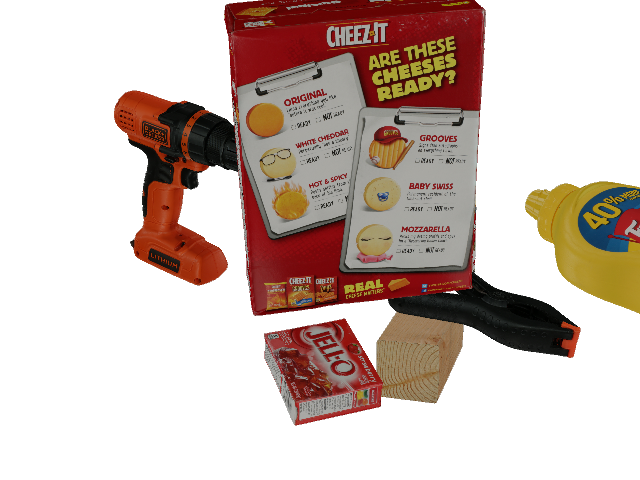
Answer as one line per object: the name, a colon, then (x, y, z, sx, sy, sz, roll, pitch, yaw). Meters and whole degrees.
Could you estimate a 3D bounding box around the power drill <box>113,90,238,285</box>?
power drill: (-0.133, -0.051, 1.104, 0.185, 0.188, 0.057, 23, 34, 29)

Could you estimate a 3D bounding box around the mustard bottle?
mustard bottle: (0.205, 0.007, 0.662, 0.096, 0.058, 0.192, -28, 37, -29)

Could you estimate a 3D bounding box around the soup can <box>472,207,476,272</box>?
soup can: (0.159, 0.001, 1.325, 0.068, 0.102, 0.068, -4, 35, 2)

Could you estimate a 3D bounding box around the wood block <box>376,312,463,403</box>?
wood block: (0.151, 0.155, 1.586, 0.091, 0.090, 0.205, 5, 18, 16)

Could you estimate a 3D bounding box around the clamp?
clamp: (0.160, 0.061, 0.994, 0.172, 0.039, 0.120, 20, 30, 19)

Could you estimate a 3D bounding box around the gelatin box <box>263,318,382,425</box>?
gelatin box: (0.001, 0.103, 0.860, 0.073, 0.030, 0.089, -9, 36, -16)

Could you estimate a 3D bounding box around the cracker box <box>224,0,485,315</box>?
cracker box: (0.023, -0.061, 0.740, 0.164, 0.214, 0.072, -7, 30, -7)
